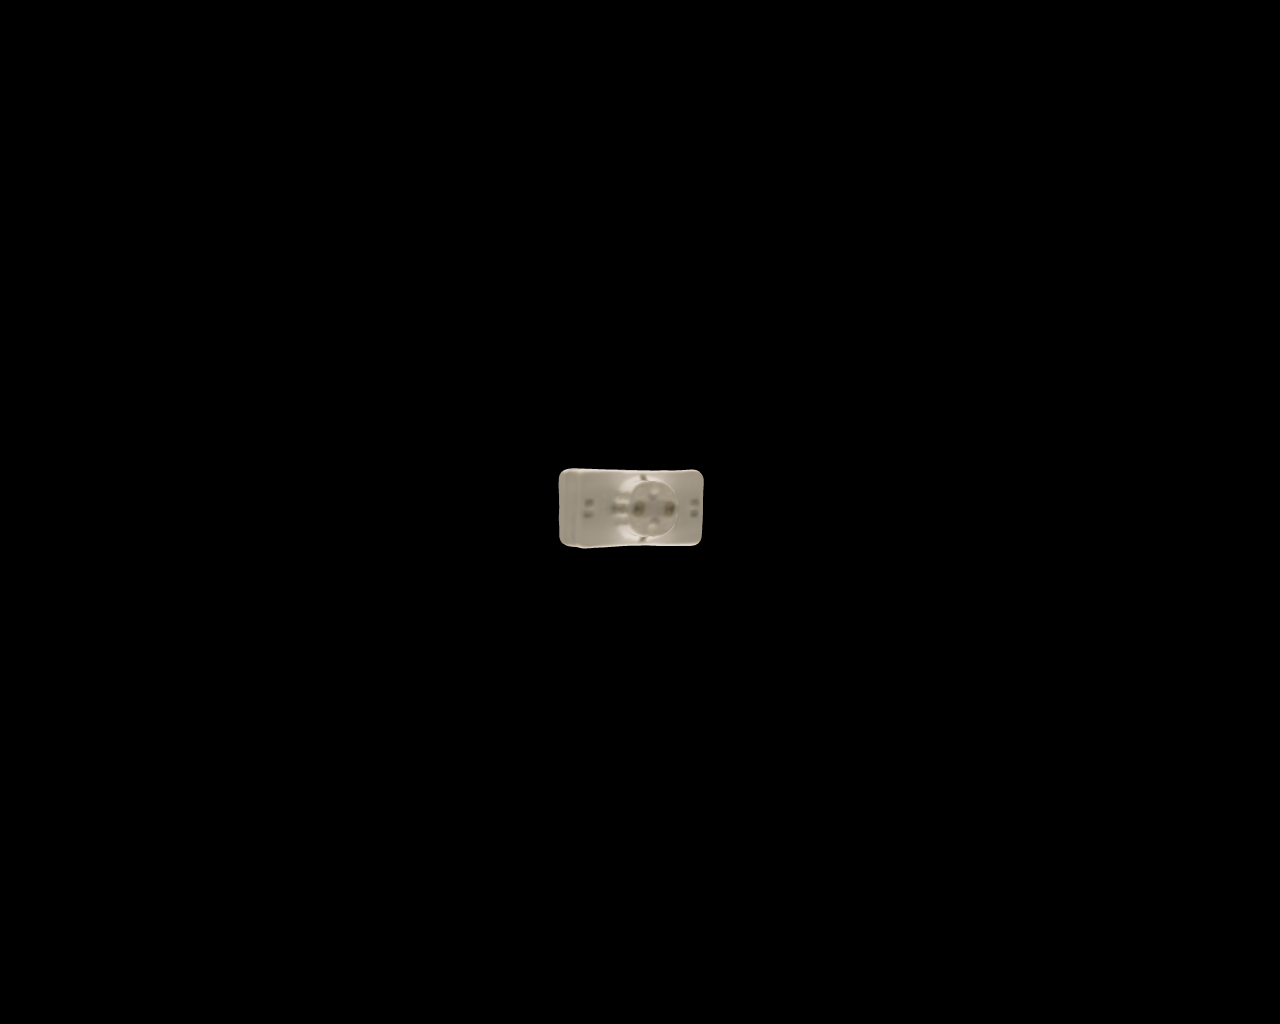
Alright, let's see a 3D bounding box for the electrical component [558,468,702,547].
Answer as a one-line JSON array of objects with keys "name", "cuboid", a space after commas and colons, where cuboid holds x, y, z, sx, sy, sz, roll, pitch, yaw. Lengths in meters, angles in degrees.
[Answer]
[{"name": "electrical component", "cuboid": [0.001, -0.003, 0.650, 0.083, 0.047, 0.075, 0, 0, -21]}]
